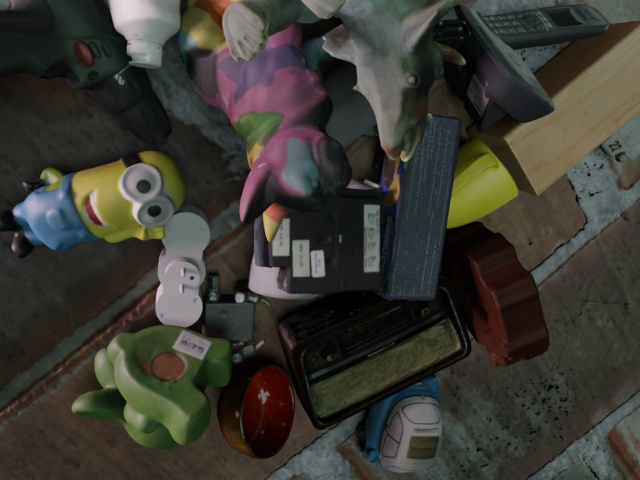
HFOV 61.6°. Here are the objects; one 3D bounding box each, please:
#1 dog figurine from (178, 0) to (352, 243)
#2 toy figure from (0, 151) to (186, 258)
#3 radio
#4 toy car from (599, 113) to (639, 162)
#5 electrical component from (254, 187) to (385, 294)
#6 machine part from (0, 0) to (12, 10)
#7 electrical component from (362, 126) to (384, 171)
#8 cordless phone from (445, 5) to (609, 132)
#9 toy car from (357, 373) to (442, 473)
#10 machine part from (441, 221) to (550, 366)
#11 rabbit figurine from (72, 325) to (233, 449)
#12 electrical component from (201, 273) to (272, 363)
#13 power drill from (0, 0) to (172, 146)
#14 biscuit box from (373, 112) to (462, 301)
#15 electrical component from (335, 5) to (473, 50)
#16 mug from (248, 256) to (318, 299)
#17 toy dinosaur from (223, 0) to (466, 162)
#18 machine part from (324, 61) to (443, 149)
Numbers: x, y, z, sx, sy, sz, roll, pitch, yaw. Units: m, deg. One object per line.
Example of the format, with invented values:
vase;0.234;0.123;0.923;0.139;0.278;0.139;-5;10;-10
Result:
dog figurine;-0.059;-0.113;0.499;0.192;0.108;0.219;6;76;12
toy figure;-0.230;-0.041;0.554;0.180;0.089;0.082;-16;140;1
radio;0.069;0.125;0.679;0.230;0.073;0.131;-24;112;-13
toy car;0.438;-0.190;0.693;0.073;0.056;0.201;41;93;-22
electrical component;-0.001;-0.002;0.565;0.134;0.058;0.114;2;88;-15
machine part;-0.311;-0.218;0.493;0.139;0.039;0.084;6;111;-28
electrical component;0.089;-0.108;0.646;0.094;0.021;0.063;11;105;-18
cordless phone;0.243;-0.201;0.588;0.184;0.147;0.088;-13;144;-6
toy car;0.122;0.255;0.729;0.109;0.103;0.161;9;107;-18
machine part;0.204;0.064;0.655;0.056;0.179;0.179;-23;112;-3
rabbit figurine;-0.193;0.186;0.613;0.159;0.121;0.170;16;130;-7
electrical component;-0.103;0.094;0.648;0.078;0.045;0.102;7;105;-18
power drill;-0.240;-0.143;0.460;0.207;0.086;0.231;-52;129;-40
biscuit box;0.101;-0.035;0.590;0.063;0.059;0.202;4;99;-18
electrical component;0.077;-0.211;0.512;0.119;0.048;0.075;-8;76;-24
mug;-0.025;0.009;0.624;0.110;0.081;0.107;3;99;-11
toy dinosaur;-0.033;-0.243;0.402;0.405;0.131;0.192;48;47;1
machine part;0.046;-0.162;0.587;0.243;0.079;0.079;-37;113;0
